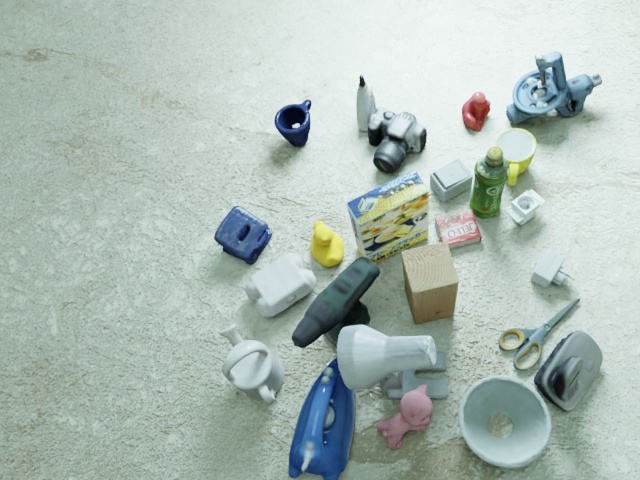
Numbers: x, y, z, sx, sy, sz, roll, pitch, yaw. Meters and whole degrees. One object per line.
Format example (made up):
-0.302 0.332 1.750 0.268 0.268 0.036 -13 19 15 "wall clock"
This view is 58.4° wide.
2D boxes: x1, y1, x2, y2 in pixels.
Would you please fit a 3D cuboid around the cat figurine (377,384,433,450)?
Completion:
0.168 0.339 1.102 0.128 0.118 0.067 -36 64 -8 "cat figurine"

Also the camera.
0.169 -0.241 1.384 0.143 0.101 0.137 26 72 20 "camera"

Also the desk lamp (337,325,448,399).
0.144 0.234 1.101 0.203 0.214 0.118 -3 65 9 "desk lamp"

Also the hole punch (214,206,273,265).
-0.178 -0.013 1.341 0.101 0.091 0.109 25 72 20 "hole punch"

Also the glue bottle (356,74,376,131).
0.110 -0.345 1.402 0.037 0.173 0.078 10 67 14 "glue bottle"

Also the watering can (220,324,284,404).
-0.146 0.250 1.155 0.172 0.194 0.101 31 74 21 "watering can"

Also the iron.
0.005 0.336 1.117 0.118 0.142 0.258 7 67 13 "iron"

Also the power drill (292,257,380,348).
0.040 0.148 1.162 0.075 0.209 0.230 33 74 22 "power drill"

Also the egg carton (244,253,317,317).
-0.088 0.102 1.284 0.150 0.069 0.107 -35 64 -7 "egg carton"

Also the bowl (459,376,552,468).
0.346 0.348 1.091 0.167 0.075 0.167 -4 65 8 "bowl"

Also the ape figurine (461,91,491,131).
0.381 -0.323 1.391 0.078 0.092 0.076 -27 63 -3 "ape figurine"

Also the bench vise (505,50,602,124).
0.538 -0.369 1.314 0.207 0.220 0.121 -28 64 -4 "bench vise"

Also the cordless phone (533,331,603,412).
0.475 0.231 1.062 0.094 0.185 0.148 31 74 22 "cordless phone"

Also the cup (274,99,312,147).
-0.055 -0.292 1.449 0.091 0.095 0.118 31 74 21 "cup"

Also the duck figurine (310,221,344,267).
0.012 0.005 1.303 0.077 0.086 0.104 -22 63 -1 "duck figurine"
